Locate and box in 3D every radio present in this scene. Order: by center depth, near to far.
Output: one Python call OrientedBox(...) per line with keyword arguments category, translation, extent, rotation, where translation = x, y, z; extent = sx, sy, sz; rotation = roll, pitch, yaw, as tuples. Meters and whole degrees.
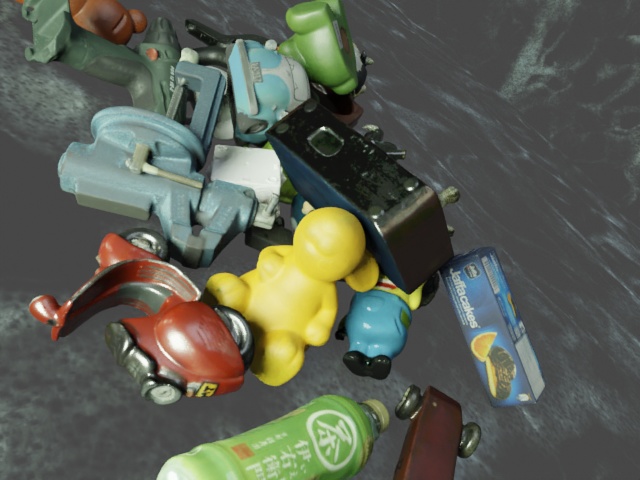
OrientedBox(category="radio", translation=(0.039, -0.054, 0.596), extent=(0.230, 0.073, 0.131), rotation=(43, -10, 36))

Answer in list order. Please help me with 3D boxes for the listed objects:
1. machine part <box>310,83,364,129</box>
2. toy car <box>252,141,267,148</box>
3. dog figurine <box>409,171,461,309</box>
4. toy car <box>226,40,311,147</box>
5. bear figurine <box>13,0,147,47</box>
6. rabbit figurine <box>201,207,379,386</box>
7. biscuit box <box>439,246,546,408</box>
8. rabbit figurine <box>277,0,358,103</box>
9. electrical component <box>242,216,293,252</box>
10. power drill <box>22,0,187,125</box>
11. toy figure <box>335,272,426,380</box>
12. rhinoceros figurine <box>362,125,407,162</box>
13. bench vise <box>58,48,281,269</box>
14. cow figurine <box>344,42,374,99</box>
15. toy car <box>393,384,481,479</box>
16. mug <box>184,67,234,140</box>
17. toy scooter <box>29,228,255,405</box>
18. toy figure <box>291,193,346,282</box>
OrientedBox(category="machine part", translation=(-0.034, -0.246, 0.957), extent=(0.201, 0.087, 0.201), rotation=(38, 30, -1))
OrientedBox(category="toy car", translation=(-0.035, -0.149, 0.838), extent=(0.202, 0.073, 0.056), rotation=(37, 34, -2))
OrientedBox(category="dog figurine", translation=(0.106, 0.002, 0.783), extent=(0.173, 0.121, 0.190), rotation=(9, 45, 28))
OrientedBox(category="toy car", translation=(-0.063, -0.177, 0.675), extent=(0.103, 0.161, 0.109), rotation=(-8, 82, -10))
OrientedBox(category="bear figurine", translation=(-0.350, -0.331, 0.736), extent=(0.132, 0.120, 0.195), rotation=(10, -21, 37))
OrientedBox(category="rabbit figurine", translation=(-0.006, 0.039, 0.529), extent=(0.162, 0.173, 0.122), rotation=(-15, 55, -48))
OrientedBox(category="biscuit box", translation=(0.225, 0.111, 0.702), extent=(0.059, 0.063, 0.202), rotation=(-19, 88, -53))
OrientedBox(category="rabbit figurine", translation=(-0.037, -0.252, 0.776), extent=(0.121, 0.170, 0.158), rotation=(-70, 144, -52))
OrientedBox(category="electrical component", translation=(-0.065, -0.004, 0.666), extent=(0.063, 0.021, 0.094), rotation=(24, 35, -23))
OrientedBox(category="power drill", translation=(-0.254, -0.236, 0.671), extent=(0.207, 0.086, 0.232), rotation=(29, 41, -57))
OrientedBox(category="toy figure", translation=(0.071, 0.076, 0.632), extent=(0.082, 0.089, 0.180), rotation=(24, 55, -6))
OrientedBox(category="rhinoceros figurine", translation=(0.089, -0.134, 0.946), extent=(0.112, 0.073, 0.190), rotation=(15, 40, 8))
OrientedBox(category="bench vise", translation=(-0.142, -0.100, 0.573), extent=(0.224, 0.128, 0.240), rotation=(9, 66, -2))
OrientedBox(category="cow figurine", translation=(0.057, -0.319, 0.999), extent=(0.098, 0.068, 0.167), rotation=(42, 34, -6))
OrientedBox(category="toy car", translation=(0.098, 0.222, 0.509), extent=(0.089, 0.053, 0.202), rotation=(29, 34, 4))
OrientedBox(category="mug", translation=(-0.163, -0.203, 0.787), extent=(0.109, 0.080, 0.107), rotation=(-26, 53, -18))
OrientedBox(category="toy scooter", translation=(-0.147, 0.067, 0.440), extent=(0.184, 0.075, 0.135), rotation=(45, 31, 16))
OrientedBox(category="toy figure", translation=(0.000, -0.002, 0.696), extent=(0.064, 0.058, 0.155), rotation=(29, 29, -39))
